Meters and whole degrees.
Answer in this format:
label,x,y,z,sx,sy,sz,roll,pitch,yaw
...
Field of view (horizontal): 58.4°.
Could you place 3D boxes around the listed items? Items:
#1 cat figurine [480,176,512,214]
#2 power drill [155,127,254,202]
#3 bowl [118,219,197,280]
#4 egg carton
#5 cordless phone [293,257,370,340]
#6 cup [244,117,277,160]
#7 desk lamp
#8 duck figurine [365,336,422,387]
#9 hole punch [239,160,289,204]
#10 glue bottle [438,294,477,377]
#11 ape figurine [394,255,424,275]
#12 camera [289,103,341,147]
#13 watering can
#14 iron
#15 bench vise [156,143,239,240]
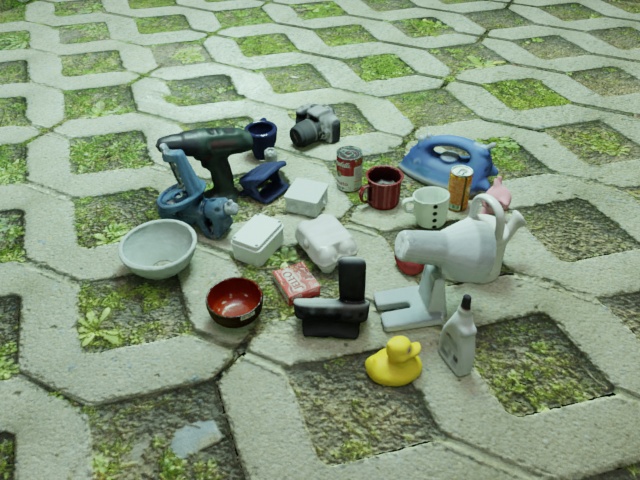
label,x,y,z,sx,sy,sz,roll,pitch,yaw
cat figurine,0.418,-0.101,1.354,0.067,0.118,0.128,11,42,14
power drill,-0.268,-0.180,1.390,0.230,0.209,0.075,-21,44,-22
bowl,-0.346,0.032,1.245,0.167,0.075,0.167,0,40,1
egg carton,0.012,0.005,1.275,0.107,0.069,0.150,-21,44,-22
cordless phone,0.022,0.095,1.078,0.147,0.185,0.094,-1,40,0
cup,-0.160,-0.279,1.592,0.091,0.095,0.117,0,40,1
desk lamp,0.215,0.062,1.091,0.203,0.214,0.117,-8,41,-8
duck figurine,0.133,0.208,1.020,0.104,0.086,0.077,-6,41,-6
hole punch,-0.146,-0.158,1.453,0.100,0.091,0.109,24,46,27
glue bottle,0.248,0.160,1.007,0.037,0.173,0.078,-15,42,-16
ape figurine,0.198,0.024,1.231,0.077,0.092,0.076,12,42,15
camera,-0.030,-0.334,1.651,0.137,0.101,0.142,-31,49,-30
watering can,0.346,-0.014,1.194,0.100,0.194,0.173,32,50,33
iron,0.326,-0.213,1.470,0.257,0.141,0.119,18,44,21
bench vise,-0.283,-0.119,1.310,0.207,0.220,0.121,2,40,4
